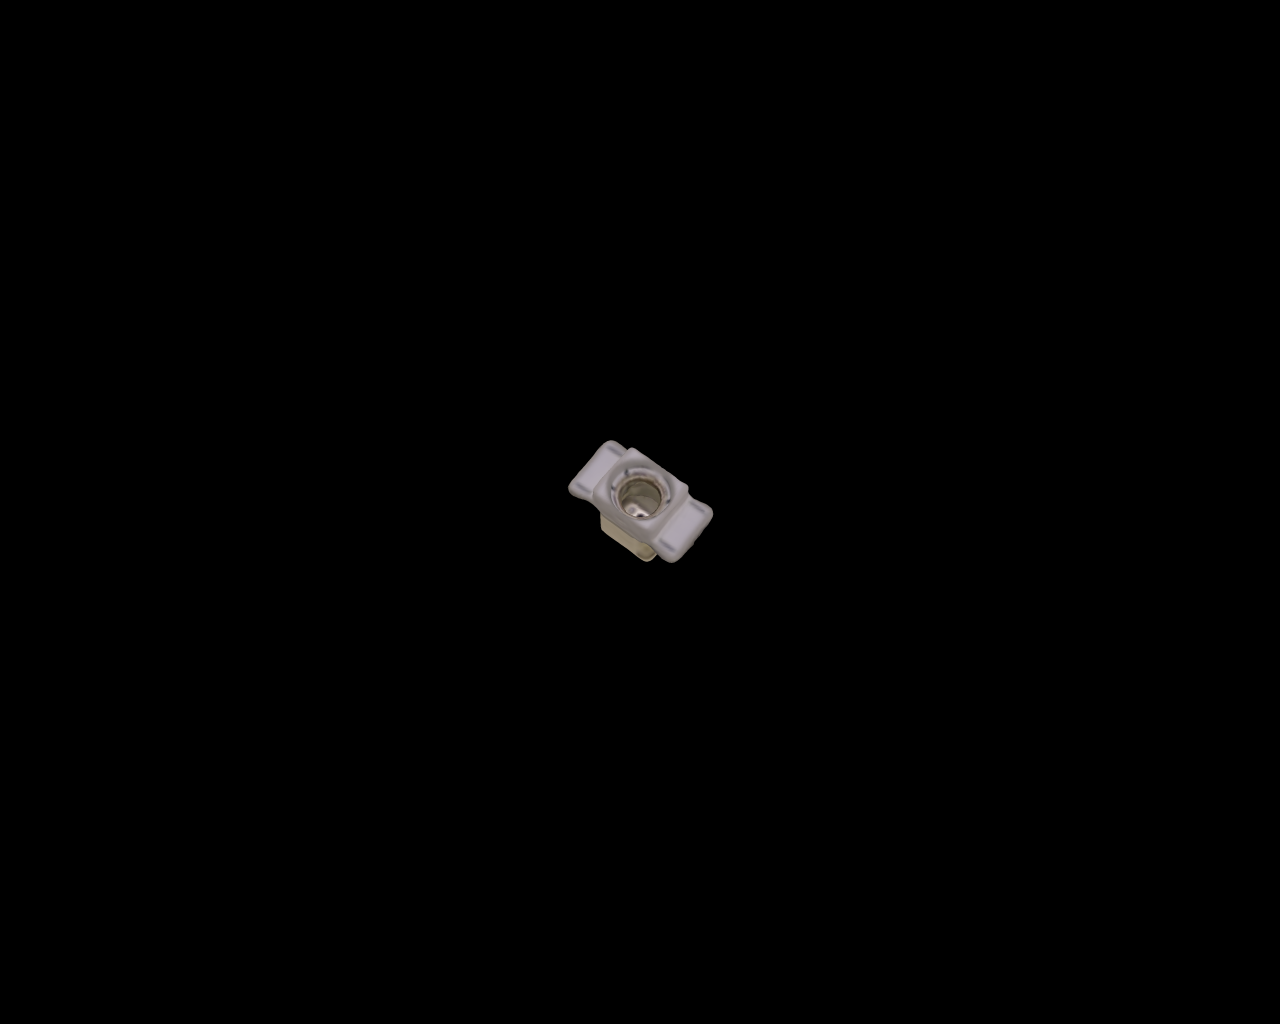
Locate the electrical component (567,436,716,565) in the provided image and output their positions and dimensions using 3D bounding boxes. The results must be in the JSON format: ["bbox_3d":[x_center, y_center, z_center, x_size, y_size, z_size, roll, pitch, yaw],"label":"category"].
[{"bbox_3d":[0.001,-0.003,0.650,0.081,0.042,0.063,37,-19,15],"label":"electrical component"}]
